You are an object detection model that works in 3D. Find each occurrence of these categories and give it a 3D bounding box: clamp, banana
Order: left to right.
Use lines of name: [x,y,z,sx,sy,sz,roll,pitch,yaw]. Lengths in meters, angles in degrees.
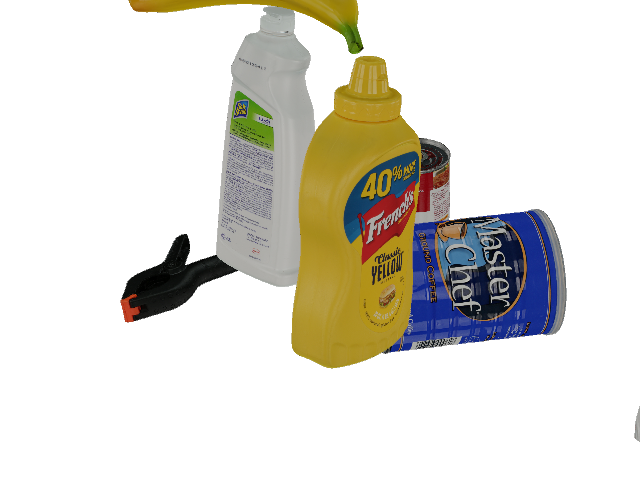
clamp: [-0.153,0.041,1.204,0.120,0.039,0.171,-2,28,30]
banana: [-0.052,-0.194,0.833,0.198,0.069,0.037,13,-40,17]

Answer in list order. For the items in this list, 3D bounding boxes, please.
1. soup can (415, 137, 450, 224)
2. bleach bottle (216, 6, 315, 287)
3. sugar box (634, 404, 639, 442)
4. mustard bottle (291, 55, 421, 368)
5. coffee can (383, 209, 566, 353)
soup can: [0.104,-0.049,1.144,0.068,0.102,0.068,-3,35,2]
bleach bottle: [-0.043,-0.089,0.995,0.103,0.251,0.067,23,30,30]
sugar box: [0.316,0.145,0.766,0.048,0.093,0.176,-21,37,-40]
mustard bottle: [0.025,-0.021,0.674,0.058,0.192,0.096,21,30,36]
coffee can: [0.113,0.033,0.859,0.140,0.103,0.103,-6,1,-5]
